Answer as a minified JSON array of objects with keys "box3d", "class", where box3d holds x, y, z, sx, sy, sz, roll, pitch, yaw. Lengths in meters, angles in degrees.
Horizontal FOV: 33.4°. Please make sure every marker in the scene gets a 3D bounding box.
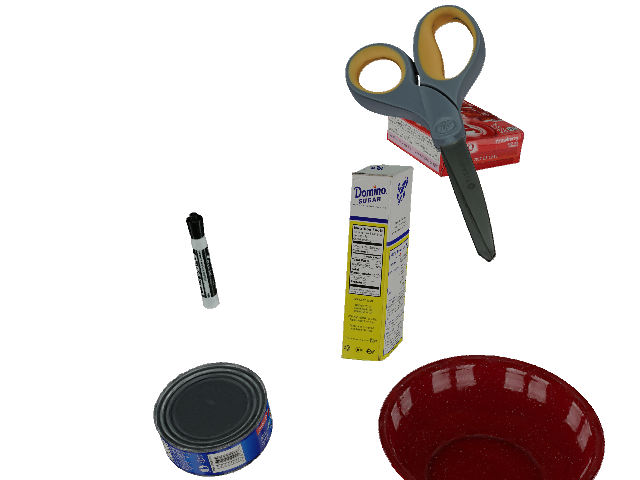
[{"box3d":[-0.133,0.022,1.208,0.020,0.121,0.020,-6,30,3],"class":"marker"}]

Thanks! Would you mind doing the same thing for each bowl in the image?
[{"box3d":[0.123,0.156,0.784,0.162,0.055,0.162,-1,35,0],"class":"bowl"}]

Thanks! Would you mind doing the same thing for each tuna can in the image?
[{"box3d":[-0.079,0.134,0.799,0.086,0.034,0.086,-6,40,5],"class":"tuna can"}]

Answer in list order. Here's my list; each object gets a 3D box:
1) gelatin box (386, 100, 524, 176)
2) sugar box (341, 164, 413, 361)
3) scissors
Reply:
[{"box3d":[0.105,-0.083,0.842,0.073,0.030,0.089,-10,27,-23],"class":"gelatin box"},{"box3d":[0.054,0.019,1.013,0.048,0.176,0.093,3,9,16],"class":"sugar box"},{"box3d":[0.055,-0.063,0.615,0.096,0.201,0.016,-9,-41,21],"class":"scissors"}]
